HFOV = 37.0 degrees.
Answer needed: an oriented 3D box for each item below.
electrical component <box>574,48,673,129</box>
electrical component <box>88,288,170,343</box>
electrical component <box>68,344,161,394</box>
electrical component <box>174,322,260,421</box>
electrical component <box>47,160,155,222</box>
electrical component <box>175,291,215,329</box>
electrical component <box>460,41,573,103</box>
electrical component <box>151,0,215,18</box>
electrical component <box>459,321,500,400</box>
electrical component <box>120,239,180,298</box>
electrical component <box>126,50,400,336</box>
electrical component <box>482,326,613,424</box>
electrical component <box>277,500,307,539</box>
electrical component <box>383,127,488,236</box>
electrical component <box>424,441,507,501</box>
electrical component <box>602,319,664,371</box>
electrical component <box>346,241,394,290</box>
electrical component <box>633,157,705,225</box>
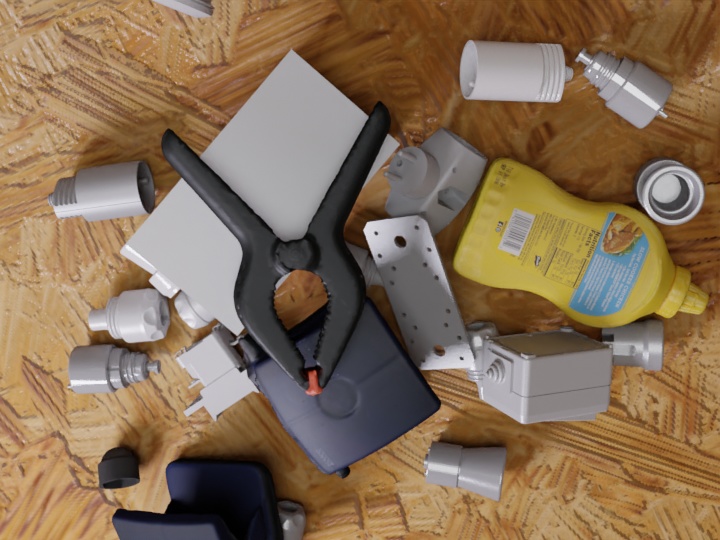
[{"bbox_3d":[0.195,-0.139,0.801,0.078,0.040,0.040,34,104,-2],"label":"electrical component"},{"bbox_3d":[-0.190,0.038,0.880,0.062,0.043,0.043,-6,102,9],"label":"electrical component"},{"bbox_3d":[-0.205,0.082,0.892,0.078,0.040,0.040,-3,102,6],"label":"electrical component"},{"bbox_3d":[-0.114,0.081,0.882,0.081,0.042,0.063,-35,94,11],"label":"electrical component"},{"bbox_3d":[-0.210,-0.061,0.859,0.081,0.043,0.043,-7,102,8],"label":"electrical component"},{"bbox_3d":[-0.118,0.019,0.872,0.061,0.035,0.035,-35,97,10],"label":"electrical component"},{"bbox_3d":[0.120,-0.148,0.803,0.081,0.043,0.043,0,103,-12],"label":"electrical component"},{"bbox_3d":[-0.141,-0.222,0.798,0.080,0.080,0.051,22,98,1],"label":"electrical component"},{"bbox_3d":[0.097,0.074,0.862,0.035,0.035,0.061,-8,105,8],"label":"electrical component"},{"bbox_3d":[-0.158,-0.011,0.864,0.045,0.045,0.055,-43,95,13],"label":"electrical component"},{"bbox_3d":[-0.073,-0.058,0.817,0.105,0.060,0.186,40,90,-7],"label":"electrical component"},{"bbox_3d":[0.138,0.084,0.827,0.096,0.062,0.061,-5,104,-24],"label":"electrical component"},{"bbox_3d":[-0.066,0.229,0.914,0.035,0.035,0.061,12,106,3],"label":"electrical component"},{"bbox_3d":[0.047,-0.070,0.816,0.077,0.079,0.043,-54,52,14],"label":"electrical component"},{"bbox_3d":[0.085,0.162,0.880,0.065,0.044,0.044,8,103,9],"label":"electrical component"},{"bbox_3d":[0.214,0.058,0.844,0.046,0.040,0.040,1,103,12],"label":"electrical component"},{"bbox_3d":[0.000,0.000,0.856,0.061,0.035,0.035,21,104,-1],"label":"electrical component"},{"bbox_3d":[0.231,-0.060,0.807,0.045,0.055,0.045,1,103,6],"label":"electrical component"}]
